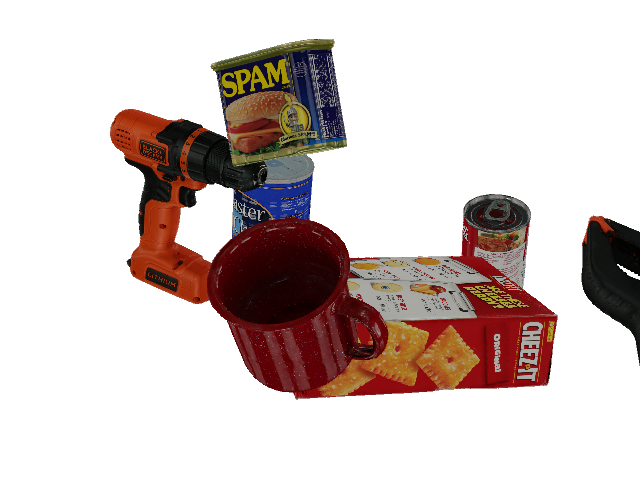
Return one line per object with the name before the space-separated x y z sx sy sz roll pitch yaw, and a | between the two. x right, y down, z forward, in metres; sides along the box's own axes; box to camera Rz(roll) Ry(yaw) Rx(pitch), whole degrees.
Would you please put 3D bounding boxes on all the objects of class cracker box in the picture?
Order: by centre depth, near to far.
cracker box | 0.065 0.069 0.903 0.213 0.072 0.164 0 17 -14

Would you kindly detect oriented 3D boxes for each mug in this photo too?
mug | -0.009 0.048 0.698 0.117 0.093 0.081 13 -37 24

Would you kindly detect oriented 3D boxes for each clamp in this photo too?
clamp | 0.242 0.045 0.722 0.120 0.039 0.171 -3 45 -19

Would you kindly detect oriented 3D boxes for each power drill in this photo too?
power drill | -0.135 -0.032 1.098 0.185 0.188 0.057 22 33 28

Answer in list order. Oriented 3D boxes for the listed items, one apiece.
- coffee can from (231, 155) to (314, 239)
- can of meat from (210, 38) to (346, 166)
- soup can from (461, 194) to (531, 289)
coffee can | -0.063 -0.037 1.381 0.103 0.140 0.103 3 28 -2
can of meat | -0.032 -0.107 0.842 0.102 0.084 0.057 -7 5 38
soup can | 0.180 0.012 1.103 0.068 0.102 0.068 -2 35 1
